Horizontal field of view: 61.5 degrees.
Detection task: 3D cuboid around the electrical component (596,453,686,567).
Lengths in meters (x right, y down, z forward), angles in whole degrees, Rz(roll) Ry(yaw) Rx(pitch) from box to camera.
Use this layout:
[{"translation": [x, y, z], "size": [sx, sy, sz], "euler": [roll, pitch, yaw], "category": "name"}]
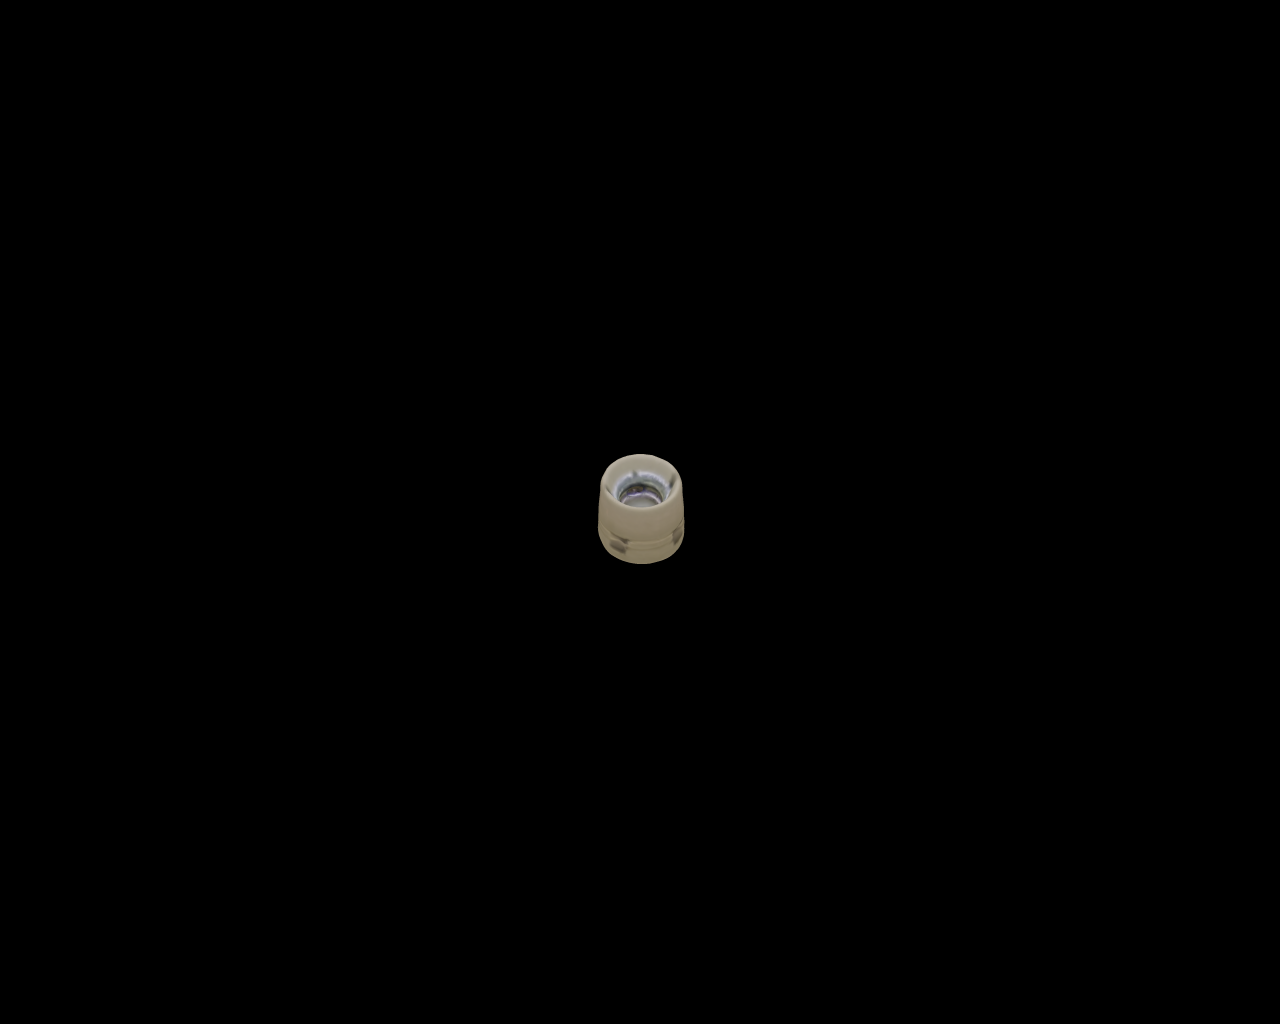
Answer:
[{"translation": [0.001, -0.003, 0.650], "size": [0.055, 0.055, 0.047], "euler": [0, -43, 0], "category": "electrical component"}]
